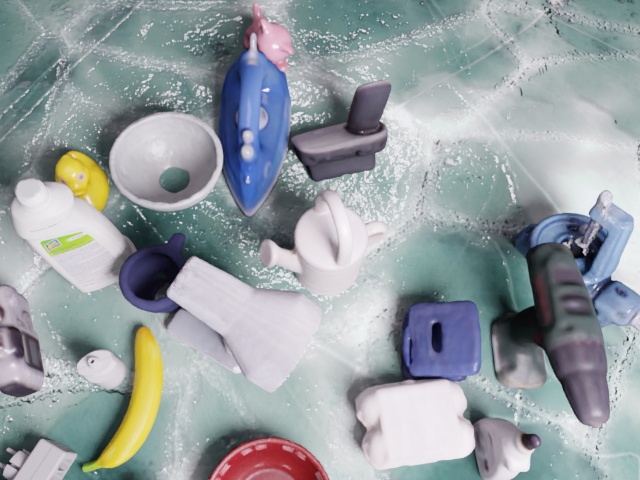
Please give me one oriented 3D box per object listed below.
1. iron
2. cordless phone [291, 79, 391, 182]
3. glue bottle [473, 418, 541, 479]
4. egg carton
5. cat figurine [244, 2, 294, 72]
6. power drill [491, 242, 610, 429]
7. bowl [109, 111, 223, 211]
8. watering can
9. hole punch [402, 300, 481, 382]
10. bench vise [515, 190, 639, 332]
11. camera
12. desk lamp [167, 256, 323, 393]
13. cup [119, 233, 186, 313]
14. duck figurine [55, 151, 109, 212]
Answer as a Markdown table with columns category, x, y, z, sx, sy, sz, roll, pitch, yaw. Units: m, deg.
| category | x | y | z | sx | sy | sz | roll | pitch | yaw |
| --- | --- | --- | --- | --- | --- | --- | --- | --- | --- |
| iron | -0.104 | -0.179 | 0.877 | 0.118 | 0.141 | 0.258 | 1 | 67 | -3 |
| cordless phone | 0.034 | -0.176 | 0.861 | 0.148 | 0.185 | 0.094 | -18 | 69 | -11 |
| glue bottle | 0.231 | 0.253 | 0.699 | 0.037 | 0.173 | 0.078 | -2 | 67 | -4 |
| egg carton | 0.124 | 0.239 | 0.754 | 0.150 | 0.069 | 0.107 | -7 | 68 | -6 |
| cat figurine | -0.087 | -0.338 | 0.958 | 0.067 | 0.118 | 0.127 | -18 | 69 | -11 |
| power drill | 0.292 | 0.130 | 0.736 | 0.075 | 0.208 | 0.229 | 1 | 67 | -3 |
| bowl | -0.228 | -0.108 | 0.876 | 0.167 | 0.075 | 0.167 | 1 | 67 | -3 |
| watering can | 0.008 | 0.005 | 0.778 | 0.173 | 0.194 | 0.101 | -37 | 74 | -17 |
| hole punch | 0.164 | 0.141 | 0.787 | 0.101 | 0.091 | 0.108 | 3 | 67 | -2 |
| bench vise | 0.387 | 0.023 | 0.780 | 0.207 | 0.220 | 0.122 | 32 | 69 | 10 |
| camera | -0.449 | 0.143 | 0.742 | 0.137 | 0.101 | 0.143 | -18 | 69 | -11 |
| desk lamp | -0.104 | 0.104 | 0.719 | 0.203 | 0.213 | 0.118 | 27 | 68 | 8 |
| cup | -0.216 | 0.053 | 0.797 | 0.091 | 0.095 | 0.118 | 22 | 68 | 6 |
| duck figurine | -0.365 | -0.095 | 0.855 | 0.077 | 0.086 | 0.104 | -17 | 69 | -10 |
